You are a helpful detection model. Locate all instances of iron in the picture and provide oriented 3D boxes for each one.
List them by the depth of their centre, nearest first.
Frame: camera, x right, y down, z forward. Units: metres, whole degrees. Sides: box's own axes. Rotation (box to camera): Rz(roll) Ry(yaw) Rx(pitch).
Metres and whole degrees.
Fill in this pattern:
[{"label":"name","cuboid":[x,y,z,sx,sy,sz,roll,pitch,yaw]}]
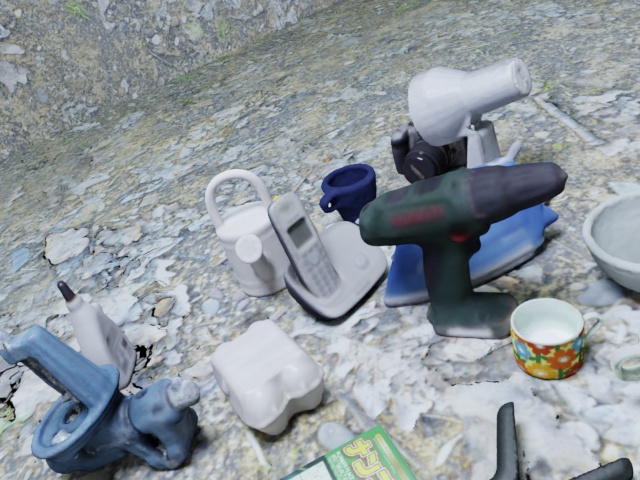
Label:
[{"label":"iron","cuboid":[0.181,-0.022,0.762,0.258,0.142,0.118,-27,31,-12]}]

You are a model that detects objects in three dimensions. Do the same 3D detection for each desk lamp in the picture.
[{"label":"desk lamp","cuboid":[0.254,-0.172,0.887,0.202,0.214,0.118,8,40,38]}]

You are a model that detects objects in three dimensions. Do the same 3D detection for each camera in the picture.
[{"label":"camera","cuboid":[0.184,-0.163,1.025,0.142,0.101,0.137,4,38,35]}]

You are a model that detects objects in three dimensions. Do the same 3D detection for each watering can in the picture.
[{"label":"watering can","cuboid":[-0.103,-0.015,0.863,0.101,0.194,0.172,-31,32,-18]}]

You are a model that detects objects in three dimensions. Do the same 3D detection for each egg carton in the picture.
[{"label":"egg carton","cuboid":[-0.066,0.160,0.685,0.107,0.069,0.149,-32,33,-19]}]

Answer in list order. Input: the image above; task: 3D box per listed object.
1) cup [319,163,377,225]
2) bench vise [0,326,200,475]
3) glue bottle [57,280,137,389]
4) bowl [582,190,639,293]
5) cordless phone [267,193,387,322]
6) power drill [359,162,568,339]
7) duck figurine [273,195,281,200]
[{"label":"cup","cuboid":[0.049,-0.059,0.943,0.091,0.095,0.118,12,43,42]},{"label":"bench vise","cuboid":[-0.245,0.163,0.637,0.207,0.220,0.121,-22,31,-4]},{"label":"glue bottle","cuboid":[-0.309,0.123,0.784,0.037,0.173,0.078,-17,31,6]},{"label":"bowl","cuboid":[0.390,0.013,0.651,0.167,0.075,0.167,-15,31,9]},{"label":"cordless phone","cuboid":[0.007,0.003,0.780,0.093,0.185,0.148,11,43,41]},{"label":"power drill","cuboid":[0.165,0.012,0.651,0.228,0.209,0.076,-2,35,28]},{"label":"duck figurine","cuboid":[-0.057,-0.038,0.981,0.078,0.086,0.104,-33,33,-21]}]
